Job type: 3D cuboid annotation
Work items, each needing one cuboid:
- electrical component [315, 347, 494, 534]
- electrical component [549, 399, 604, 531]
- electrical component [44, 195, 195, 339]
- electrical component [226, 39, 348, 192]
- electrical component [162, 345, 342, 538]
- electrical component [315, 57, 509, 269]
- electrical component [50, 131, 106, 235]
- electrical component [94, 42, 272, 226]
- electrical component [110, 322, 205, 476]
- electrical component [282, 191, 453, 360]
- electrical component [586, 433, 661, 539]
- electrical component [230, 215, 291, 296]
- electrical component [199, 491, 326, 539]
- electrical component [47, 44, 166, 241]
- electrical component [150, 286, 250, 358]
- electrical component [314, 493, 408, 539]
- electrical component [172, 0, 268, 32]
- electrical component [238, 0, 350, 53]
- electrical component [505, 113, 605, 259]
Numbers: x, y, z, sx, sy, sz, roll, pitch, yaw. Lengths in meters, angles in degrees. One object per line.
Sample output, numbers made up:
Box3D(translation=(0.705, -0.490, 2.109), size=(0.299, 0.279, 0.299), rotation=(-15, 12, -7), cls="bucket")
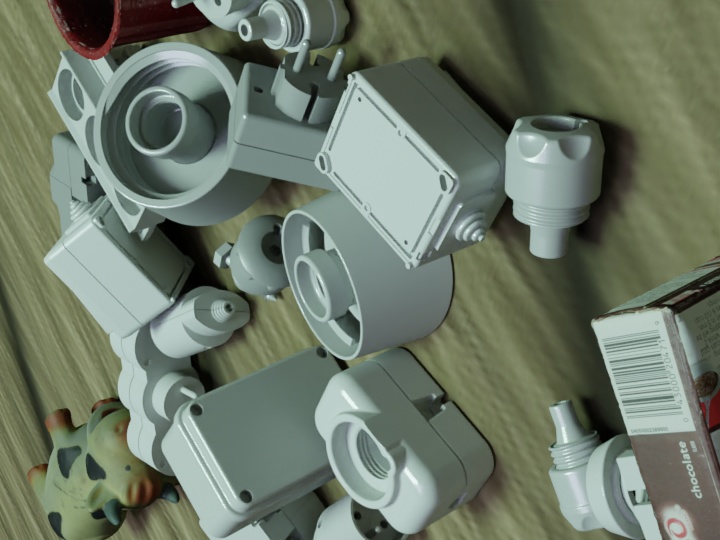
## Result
Box3D(translation=(0.021, 0.098, 0.615), size=(0.095, 0.059, 0.053), rotation=(49, 138, 24), cls="electrical component")
Box3D(translation=(0.109, 0.094, 0.527), size=(0.035, 0.035, 0.061), rotation=(-22, 87, 53), cls="electrical component")
Box3D(translation=(-0.176, -0.008, 0.760), size=(0.061, 0.061, 0.096), rotation=(-35, 108, 21), cls="electrical component")
Box3D(translation=(-0.030, -0.090, 0.572), size=(0.076, 0.066, 0.047), rotation=(117, 158, -44), cls="electrical component")
Box3D(translation=(-0.055, 0.104, 0.666), size=(0.078, 0.113, 0.057), rotation=(57, 144, 15), cls="electrical component")
Box3D(translation=(0.035, -0.050, 0.526), size=(0.096, 0.061, 0.061), rotation=(49, 138, 24), cls="electrical component")
Box3D(translation=(-0.198, -0.060, 0.813), size=(0.056, 0.050, 0.089), rotation=(29, 128, 40), cls="electrical component")
Box3D(translation=(-0.107, -0.083, 0.641), size=(0.108, 0.060, 0.108), rotation=(-2, 85, 19), cls="electrical component")
Box3D(translation=(-0.143, 0.094, 0.818), size=(0.074, 0.052, 0.138), rotation=(18, 120, 46), cls="electrical component")
Box3D(translation=(0.000, 0.000, 0.610), size=(0.099, 0.064, 0.099), rotation=(46, 148, 41), cls="electrical component")
Box3D(translation=(0.137, 0.096, 0.485), size=(0.055, 0.048, 0.066), rotation=(-20, 91, 45), cls="electrical component")
Box3D(translation=(-0.062, -0.004, 0.682), size=(0.048, 0.048, 0.062), rotation=(63, 149, 7), cls="electrical component")
Box3D(translation=(-0.056, 0.183, 0.738), size=(0.050, 0.056, 0.089), rotation=(-31, 98, 38), cls="electrical component")
Box3D(translation=(-0.153, -0.093, 0.733), size=(0.121, 0.063, 0.078), rotation=(57, 141, 15), cls="electrical component")
Box3D(translation=(-0.111, 0.034, 0.758), size=(0.081, 0.043, 0.043), rotation=(-22, 90, 52), cls="electrical component")
Box3D(translation=(-0.004, 0.168, 0.691), size=(0.043, 0.043, 0.081), rotation=(59, 142, 12), cls="electrical component")
Box3D(translation=(-0.069, -0.161, 0.586), size=(0.077, 0.079, 0.044), rotation=(-27, 96, 52), cls="electrical component")
Box3D(translation=(-0.037, -0.133, 0.575), size=(0.035, 0.061, 0.035), rotation=(25, 125, 42), cls="electrical component")
Box3D(translation=(0.087, -0.036, 0.485), size=(0.043, 0.043, 0.062), rotation=(25, 126, 42), cls="electrical component")
